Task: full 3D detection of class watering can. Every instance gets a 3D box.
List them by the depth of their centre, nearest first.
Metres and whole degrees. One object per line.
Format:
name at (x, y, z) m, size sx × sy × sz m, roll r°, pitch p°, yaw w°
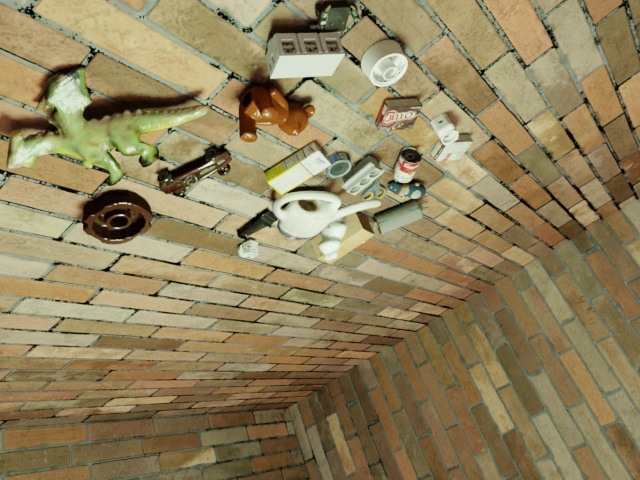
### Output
watering can at (0.005, -0.082, 1.636) m, size 0.348 × 0.106 × 0.220 m, roll 3°, pitch 151°, yaw -24°

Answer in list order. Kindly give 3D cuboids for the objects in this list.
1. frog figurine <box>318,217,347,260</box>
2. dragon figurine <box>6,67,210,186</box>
frog figurine at (0.045, -0.015, 1.759) m, size 0.123 × 0.162 × 0.134 m, roll 0°, pitch 144°, yaw -35°
dragon figurine at (-0.461, -0.253, 1.082) m, size 0.410 × 0.124 × 0.238 m, roll -33°, pitch 142°, yaw -1°
